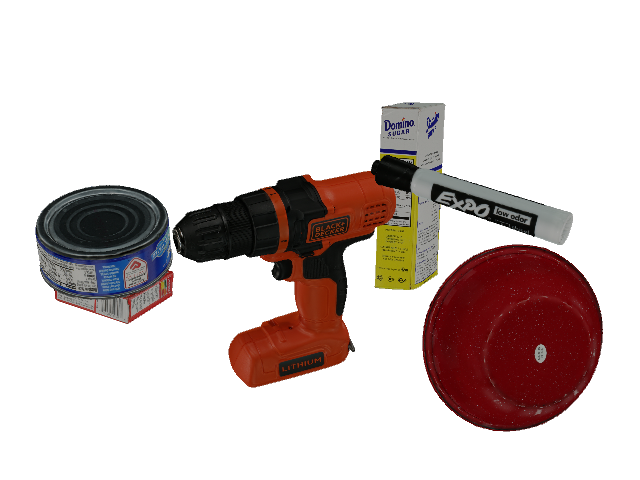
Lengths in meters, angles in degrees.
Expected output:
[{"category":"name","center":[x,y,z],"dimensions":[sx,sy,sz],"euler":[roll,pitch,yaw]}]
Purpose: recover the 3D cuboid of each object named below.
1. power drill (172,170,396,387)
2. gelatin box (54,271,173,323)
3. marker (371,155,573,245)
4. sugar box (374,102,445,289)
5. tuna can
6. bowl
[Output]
[{"category":"power drill","center":[-0.033,0.034,0.871],"dimensions":[0.184,0.188,0.057],"euler":[-12,44,-22]},{"category":"gelatin box","center":[-0.197,0.042,1.016],"dimensions":[0.089,0.030,0.073],"euler":[15,25,24]},{"category":"marker","center":[0.083,-0.025,0.609],"dimensions":[0.121,0.020,0.020],"euler":[20,9,25]},{"category":"sugar box","center":[0.088,-0.046,1.045],"dimensions":[0.048,0.176,0.093],"euler":[3,10,21]},{"category":"tuna can","center":[-0.139,-0.001,0.689],"dimensions":[0.086,0.034,0.086],"euler":[1,35,-1]},{"category":"bowl","center":[0.168,0.086,0.877],"dimensions":[0.162,0.162,0.055],"euler":[0,7,-11]}]
